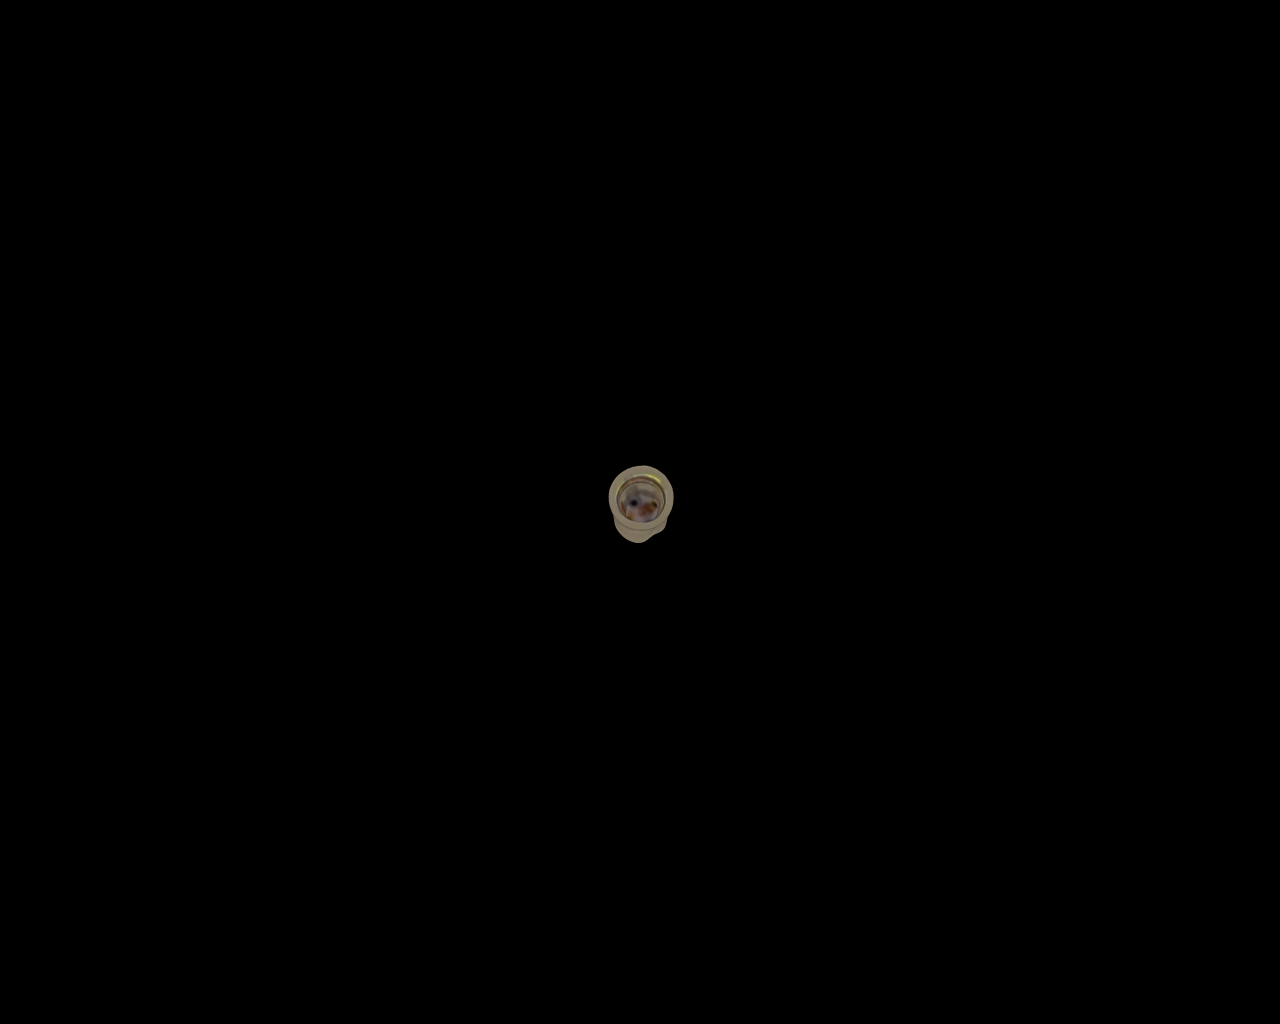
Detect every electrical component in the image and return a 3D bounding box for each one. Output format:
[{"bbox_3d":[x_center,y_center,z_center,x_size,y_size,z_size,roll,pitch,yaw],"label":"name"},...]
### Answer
[{"bbox_3d":[0.001,-0.003,0.650,0.040,0.040,0.046,0,-19,0],"label":"electrical component"}]
